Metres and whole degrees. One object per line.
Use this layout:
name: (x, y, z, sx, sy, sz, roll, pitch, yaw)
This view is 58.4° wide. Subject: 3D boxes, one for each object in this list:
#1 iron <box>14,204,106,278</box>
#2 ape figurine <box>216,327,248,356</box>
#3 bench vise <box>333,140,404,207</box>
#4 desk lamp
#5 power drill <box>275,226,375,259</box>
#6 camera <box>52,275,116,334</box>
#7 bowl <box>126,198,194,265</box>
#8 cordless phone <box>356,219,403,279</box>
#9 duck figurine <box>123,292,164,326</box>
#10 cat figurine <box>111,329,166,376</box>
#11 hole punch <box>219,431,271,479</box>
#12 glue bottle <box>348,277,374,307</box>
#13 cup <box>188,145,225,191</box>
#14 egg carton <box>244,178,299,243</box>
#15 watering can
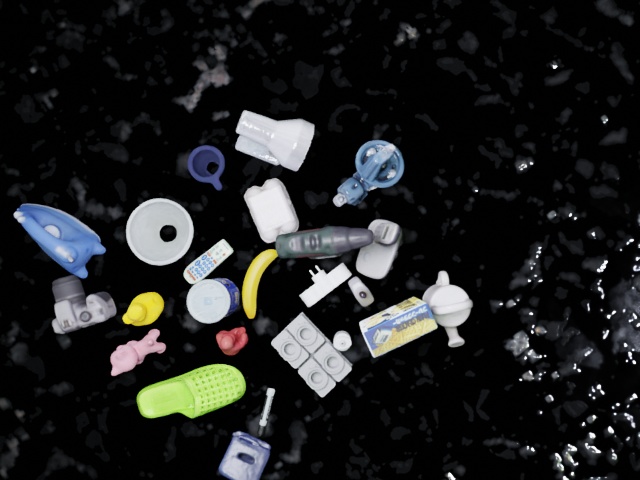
iron: (-0.673, -0.015, 1.421, 0.258, 0.141, 0.119, 36, 89, 2)
ape figurine: (-0.223, 0.253, 1.426, 0.078, 0.092, 0.076, 23, 89, 2)
bench vise: (0.126, -0.154, 1.367, 0.121, 0.219, 0.207, 30, 89, 3)
desk lamp: (-0.114, -0.243, 1.379, 0.203, 0.213, 0.118, 20, 89, 2)
power drill: (0.013, 0.005, 1.370, 0.229, 0.208, 0.076, -7, 88, 1)
camera: (-0.608, 0.155, 1.434, 0.143, 0.101, 0.137, -19, 88, 1)
bowl: (-0.395, -0.019, 1.448, 0.167, 0.074, 0.167, 0, 88, 1)
cordless phone: (0.148, 0.022, 1.378, 0.094, 0.185, 0.148, 17, 89, 2)
duck figurine: (-0.447, 0.176, 1.437, 0.104, 0.086, 0.077, -36, 87, 0)
cat figurine: (-0.460, 0.280, 1.418, 0.128, 0.118, 0.067, -30, 87, 0)
hole punch: (-0.186, 0.541, 1.416, 0.108, 0.091, 0.101, 23, 89, 2)
glue bottle: (0.100, 0.127, 1.382, 0.037, 0.173, 0.078, -36, 87, 0)
cup: (-0.270, -0.174, 1.440, 0.091, 0.095, 0.118, -29, 88, 0)
egg carton: (-0.120, -0.075, 1.446, 0.107, 0.069, 0.150, -24, 88, 1)
watering can: (0.311, 0.164, 1.365, 0.101, 0.194, 0.173, -31, 87, 0)
